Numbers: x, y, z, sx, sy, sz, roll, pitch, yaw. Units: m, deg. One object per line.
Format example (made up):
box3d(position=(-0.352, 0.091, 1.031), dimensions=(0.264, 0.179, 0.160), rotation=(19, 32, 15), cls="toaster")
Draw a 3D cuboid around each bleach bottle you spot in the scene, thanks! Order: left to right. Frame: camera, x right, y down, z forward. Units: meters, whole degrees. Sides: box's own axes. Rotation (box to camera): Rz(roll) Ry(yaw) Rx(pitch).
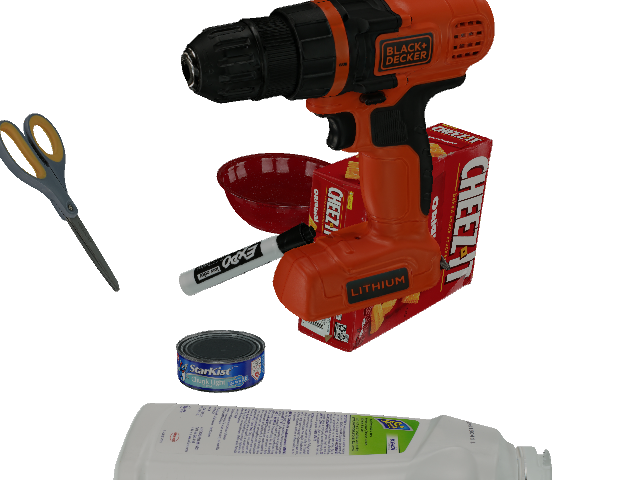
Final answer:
box3d(position=(0.011, 0.141, 0.637), dimensions=(0.251, 0.068, 0.102), rotation=(1, 18, 3), cls="bleach bottle")

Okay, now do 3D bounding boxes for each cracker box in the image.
box3d(position=(0.075, -0.007, 1.015), dimensions=(0.072, 0.164, 0.213), rotation=(23, 29, 33), cls="cracker box")

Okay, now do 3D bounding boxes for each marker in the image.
box3d(position=(-0.056, 0.014, 0.813), dimensions=(0.121, 0.020, 0.020), rotation=(-22, -10, 26), cls="marker")

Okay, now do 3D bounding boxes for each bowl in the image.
box3d(position=(-0.046, -0.051, 1.286), dimensions=(0.162, 0.055, 0.162), rotation=(4, 26, -2), cls="bowl")

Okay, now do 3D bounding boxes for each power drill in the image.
box3d(position=(0.011, -0.048, 0.613), dimensions=(0.184, 0.188, 0.057), rotation=(-13, 34, -22), cls="power drill")

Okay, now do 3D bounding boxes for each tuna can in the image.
box3d(position=(-0.096, 0.116, 1.032), dimensions=(0.086, 0.034, 0.086), rotation=(1, 15, 0), cls="tuna can")

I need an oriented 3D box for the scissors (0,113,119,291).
box3d(position=(-0.255, -0.048, 1.080), dimensions=(0.016, 0.201, 0.096), rotation=(-24, 28, 27), cls="scissors")
